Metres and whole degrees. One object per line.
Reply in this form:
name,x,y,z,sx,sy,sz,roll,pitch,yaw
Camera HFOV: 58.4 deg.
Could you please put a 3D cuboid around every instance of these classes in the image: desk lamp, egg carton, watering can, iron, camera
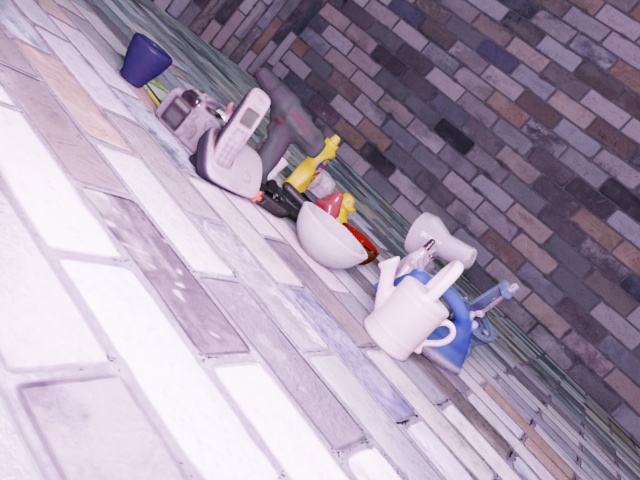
desk lamp,0.283,0.063,1.466,0.202,0.213,0.118,48,13,28
egg carton,-0.011,-0.188,1.781,0.107,0.069,0.150,37,12,-24
watering can,0.168,0.103,0.989,0.173,0.194,0.101,39,12,-16
iron,0.235,0.154,1.155,0.259,0.141,0.118,39,12,-16
camera,-0.231,-0.238,1.158,0.143,0.100,0.137,45,12,15

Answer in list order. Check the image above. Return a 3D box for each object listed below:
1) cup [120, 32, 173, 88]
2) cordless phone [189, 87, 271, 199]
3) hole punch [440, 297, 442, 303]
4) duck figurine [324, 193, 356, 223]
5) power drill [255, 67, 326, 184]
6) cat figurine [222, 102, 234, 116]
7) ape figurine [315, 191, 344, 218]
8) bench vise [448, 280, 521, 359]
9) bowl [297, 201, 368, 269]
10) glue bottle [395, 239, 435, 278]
cup,-0.368,-0.369,1.205,0.091,0.095,0.118,42,11,3
cordless phone,-0.132,-0.175,1.041,0.094,0.185,0.148,49,13,33
hole punch,0.237,0.152,1.294,0.109,0.091,0.101,34,14,-34
duck figurine,0.058,-0.098,1.636,0.104,0.086,0.078,48,13,29
power drill,-0.110,-0.245,1.314,0.230,0.208,0.075,39,12,-13
cat figurine,-0.209,-0.315,1.474,0.067,0.117,0.128,47,13,26
ape figurine,0.026,-0.086,1.471,0.078,0.092,0.076,37,12,-24
bench vise,0.366,0.161,1.366,0.122,0.219,0.207,36,12,-25
bowl,0.010,0.004,1.131,0.168,0.074,0.167,40,12,-9
glue bottle,0.195,0.063,1.276,0.037,0.173,0.078,39,12,-12
